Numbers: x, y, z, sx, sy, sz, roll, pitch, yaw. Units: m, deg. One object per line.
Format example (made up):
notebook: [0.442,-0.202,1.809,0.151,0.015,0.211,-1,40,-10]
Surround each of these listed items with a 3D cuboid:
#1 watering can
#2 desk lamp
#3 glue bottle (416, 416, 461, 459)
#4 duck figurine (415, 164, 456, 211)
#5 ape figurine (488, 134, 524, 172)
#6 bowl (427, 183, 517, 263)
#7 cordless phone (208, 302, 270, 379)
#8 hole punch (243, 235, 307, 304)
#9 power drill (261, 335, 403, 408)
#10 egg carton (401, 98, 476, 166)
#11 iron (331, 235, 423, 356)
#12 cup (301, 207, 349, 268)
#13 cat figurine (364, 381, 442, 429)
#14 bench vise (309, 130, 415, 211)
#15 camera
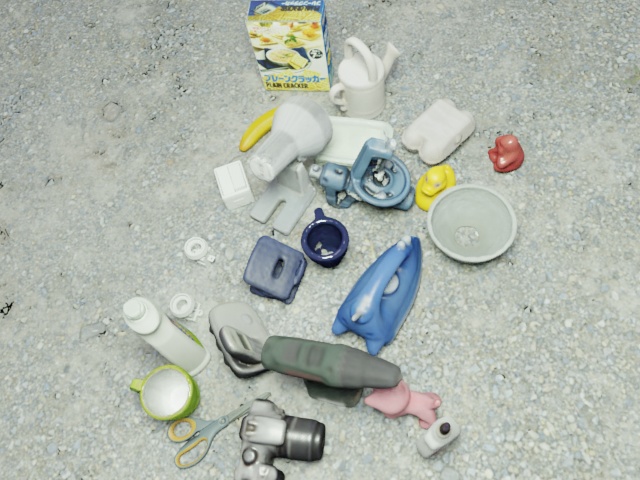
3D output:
watering can: [0.093,-0.358,1.221,0.100,0.194,0.173,29,71,18]
desk lamp: [-0.063,-0.149,1.130,0.117,0.214,0.203,25,70,17]
glue bottle: [0.192,0.309,0.910,0.078,0.173,0.037,-36,66,-10]
duck figurine: [0.235,-0.118,1.153,0.077,0.086,0.105,32,72,19]
ape figurine: [0.380,-0.183,1.164,0.076,0.092,0.078,24,70,16]
bowl: [0.290,-0.021,1.108,0.167,0.075,0.167,-2,65,5]
cordless phone: [-0.148,0.162,1.010,0.094,0.185,0.147,-32,66,-8]
hole punch: [-0.084,0.056,1.104,0.101,0.091,0.109,15,68,13]
power drill: [0.023,0.219,0.951,0.229,0.208,0.075,10,67,11]
egg carton: [0.252,-0.229,1.212,0.107,0.069,0.150,40,75,21]
iron: [0.121,0.071,1.046,0.118,0.141,0.258,26,71,17]
cup: [0.010,0.004,1.116,0.091,0.095,0.117,-14,64,0]
cat figurine: [0.142,0.268,0.965,0.127,0.118,0.067,9,66,11]
bench vise: [0.080,-0.123,1.098,0.207,0.220,0.121,-8,64,3]
camera: [-0.064,0.346,0.961,0.136,0.101,0.143,5,66,9]
